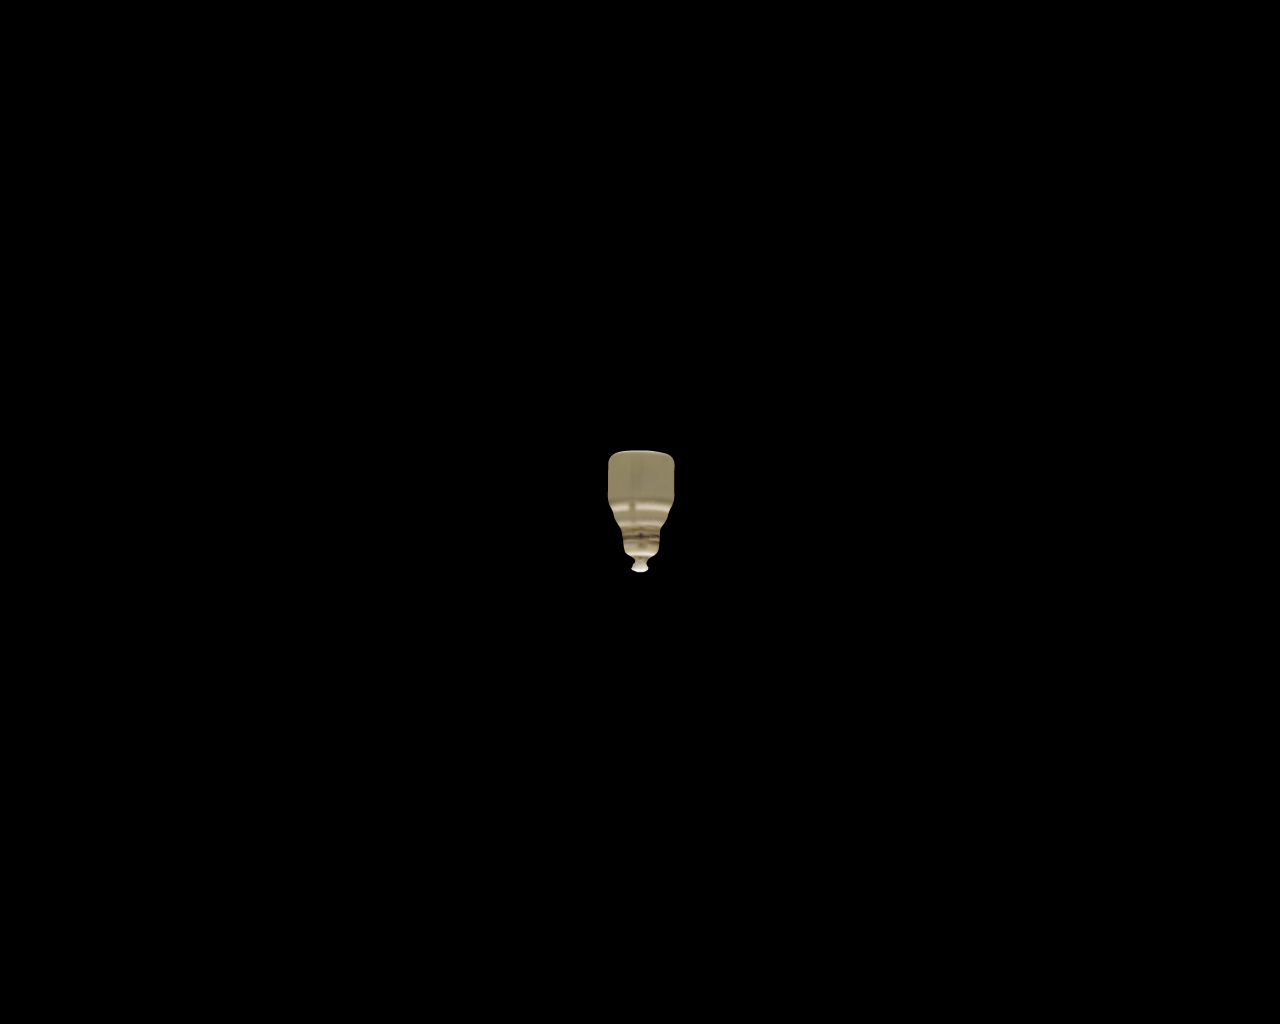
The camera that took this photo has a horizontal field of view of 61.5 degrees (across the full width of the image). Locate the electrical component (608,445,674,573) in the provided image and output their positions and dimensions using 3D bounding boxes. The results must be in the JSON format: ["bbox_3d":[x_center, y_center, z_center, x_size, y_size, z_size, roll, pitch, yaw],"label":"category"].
[{"bbox_3d":[0.001,-0.003,0.650,0.040,0.078,0.040,0,-7,0],"label":"electrical component"}]
